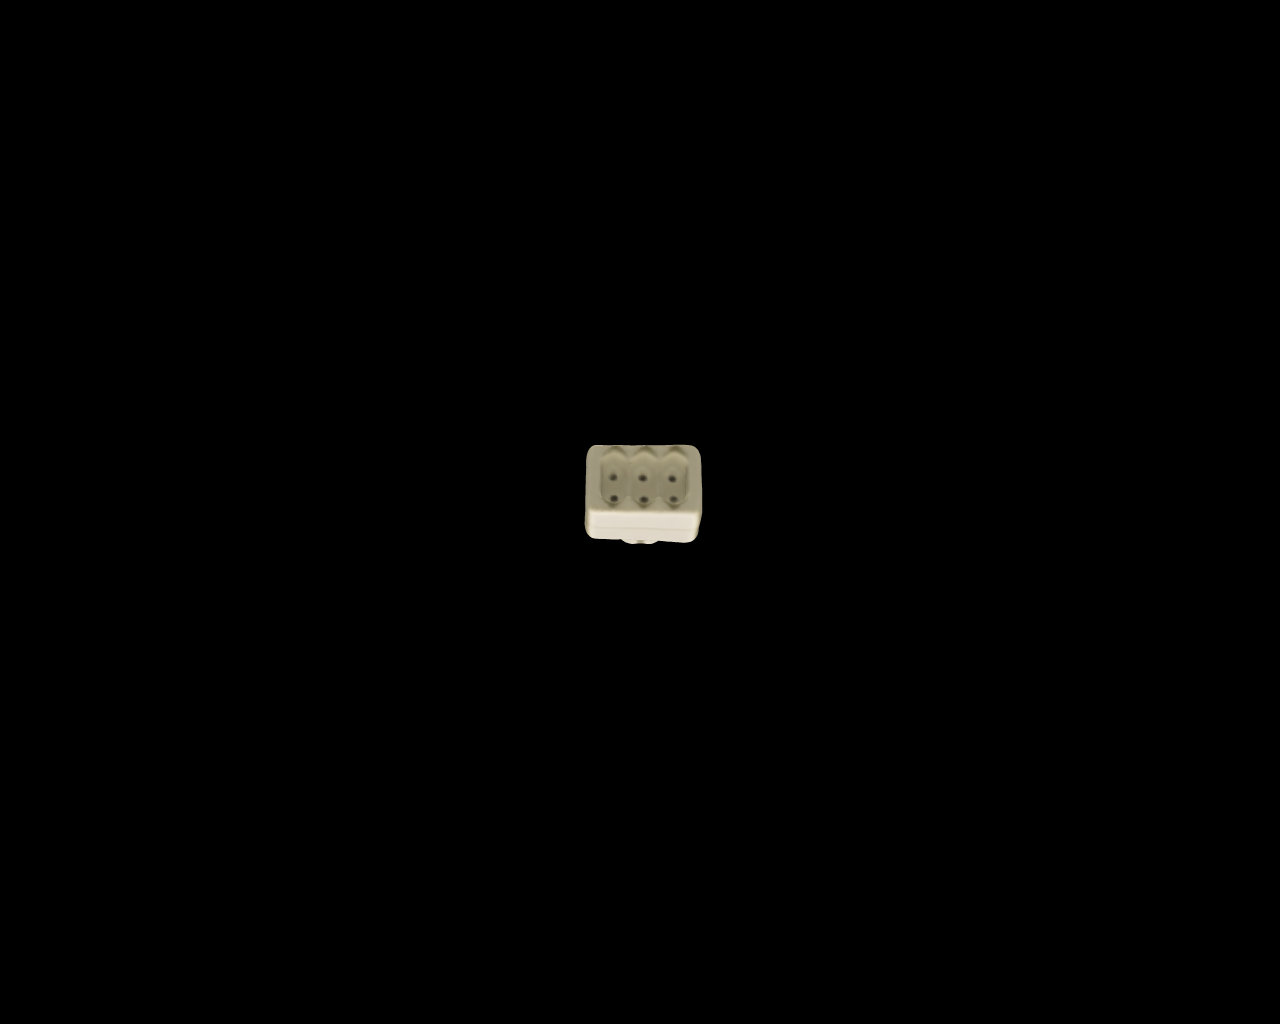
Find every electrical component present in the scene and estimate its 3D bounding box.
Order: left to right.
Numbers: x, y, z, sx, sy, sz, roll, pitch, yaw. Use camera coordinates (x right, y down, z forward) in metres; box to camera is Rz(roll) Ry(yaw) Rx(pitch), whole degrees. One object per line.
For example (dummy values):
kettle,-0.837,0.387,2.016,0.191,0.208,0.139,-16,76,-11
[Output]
electrical component,0.001,-0.003,0.650,0.066,0.047,0.076,1,-28,-2
